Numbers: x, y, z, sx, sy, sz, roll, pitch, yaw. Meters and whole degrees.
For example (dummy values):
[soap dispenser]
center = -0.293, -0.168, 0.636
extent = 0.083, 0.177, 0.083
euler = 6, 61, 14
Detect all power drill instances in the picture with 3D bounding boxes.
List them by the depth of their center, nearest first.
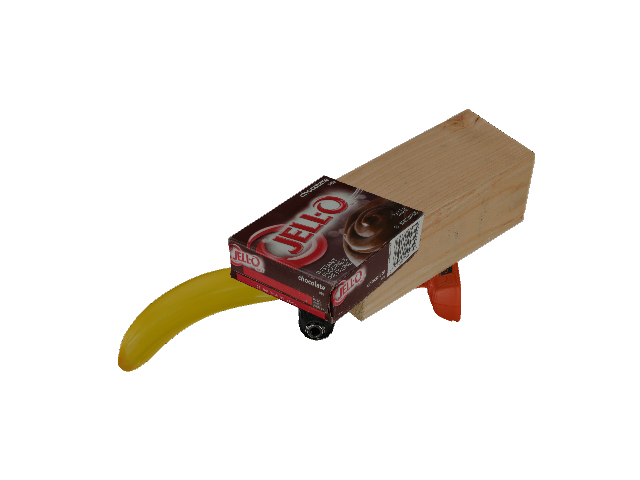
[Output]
[power drill]
center = 0.068, 0.058, 1.240
extent = 0.187, 0.057, 0.184
euler = 1, 28, 4

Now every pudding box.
[pudding box]
center = 0.005, 0.003, 0.741
extent = 0.090, 0.039, 0.113
euler = 23, 37, 29

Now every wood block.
[wood block]
center = 0.088, -0.027, 0.977
extent = 0.205, 0.090, 0.091
euler = -30, 51, -28

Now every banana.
[banana]
center = -0.109, 0.066, 0.965
extent = 0.198, 0.069, 0.037
euler = -20, 26, 13
